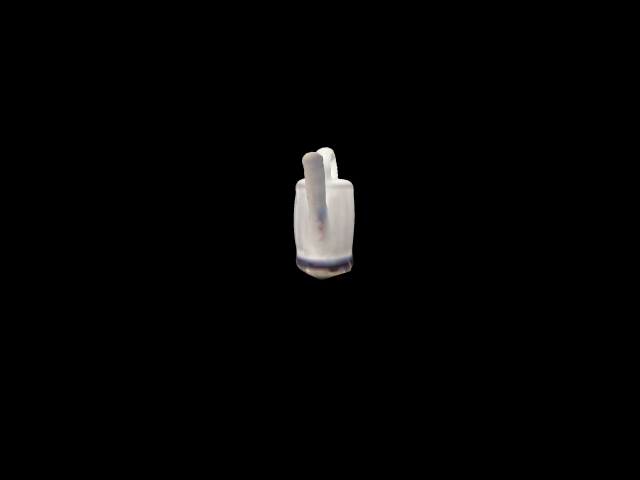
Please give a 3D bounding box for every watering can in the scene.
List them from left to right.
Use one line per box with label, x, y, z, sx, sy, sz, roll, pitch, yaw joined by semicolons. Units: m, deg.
watering can;0.003;-0.043;0.850;0.104;0.223;0.349;0;6;7
